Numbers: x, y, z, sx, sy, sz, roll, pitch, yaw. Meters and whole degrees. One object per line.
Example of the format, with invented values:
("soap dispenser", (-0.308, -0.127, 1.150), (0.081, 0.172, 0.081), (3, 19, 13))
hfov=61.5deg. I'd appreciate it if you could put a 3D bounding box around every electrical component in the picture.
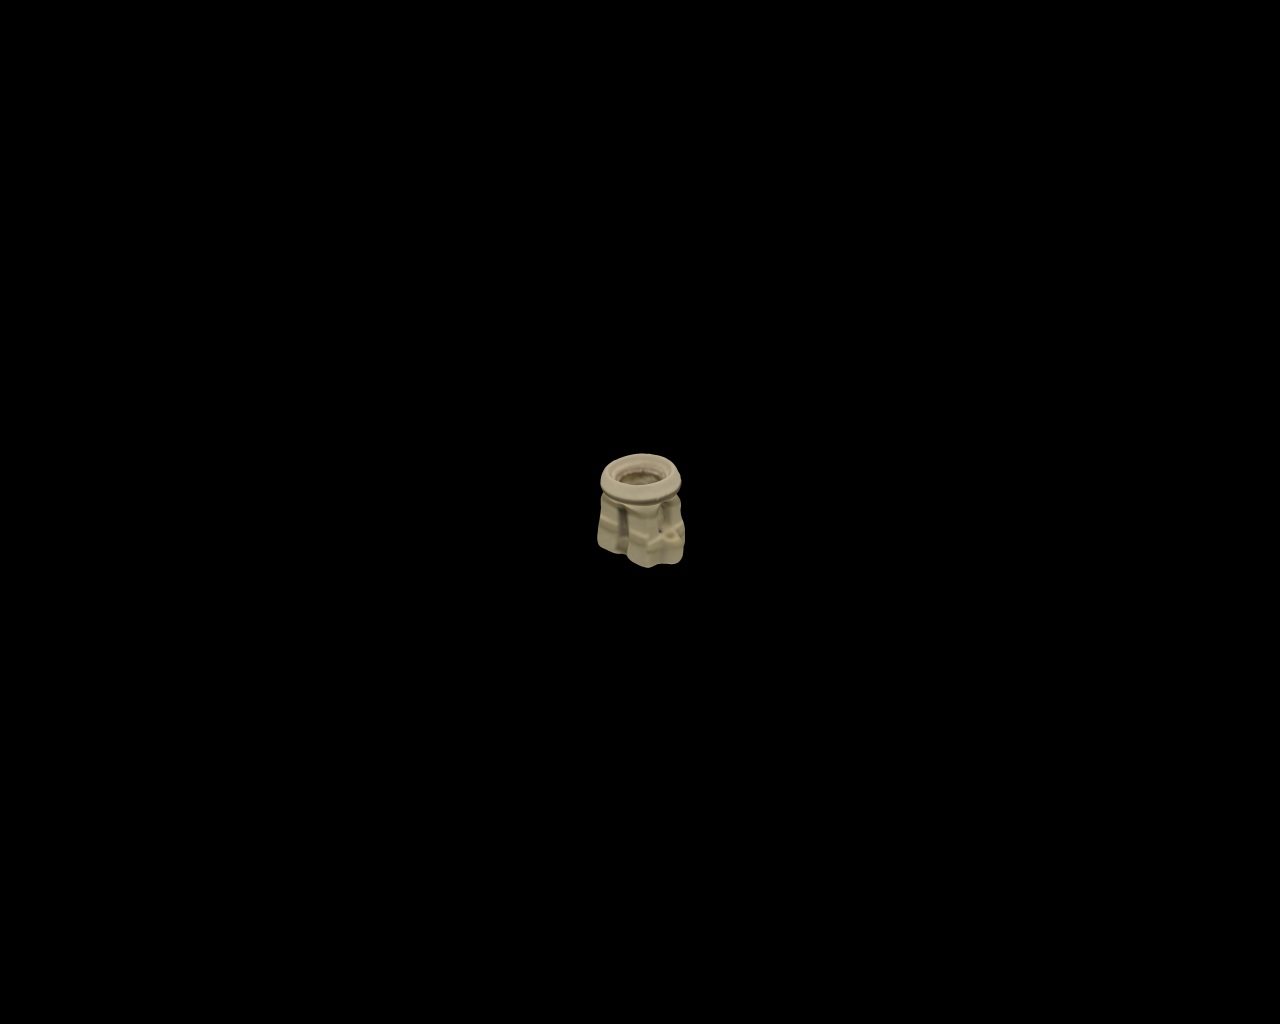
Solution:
("electrical component", (0.001, -0.003, 0.650), (0.066, 0.055, 0.048), (22, 37, 34))
